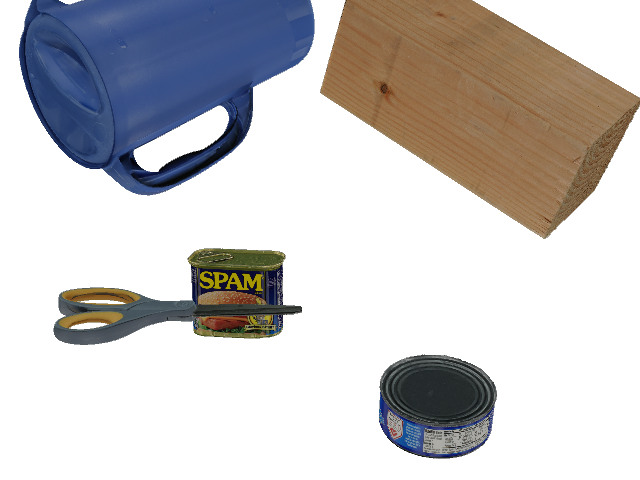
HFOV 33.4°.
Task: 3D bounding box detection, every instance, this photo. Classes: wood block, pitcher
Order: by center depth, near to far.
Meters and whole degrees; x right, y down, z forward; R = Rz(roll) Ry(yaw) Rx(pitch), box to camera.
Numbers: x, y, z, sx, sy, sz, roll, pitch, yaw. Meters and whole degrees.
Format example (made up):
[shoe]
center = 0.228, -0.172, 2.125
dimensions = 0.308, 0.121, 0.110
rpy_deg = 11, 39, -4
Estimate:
[wood block]
center = 0.113, -0.106, 0.786
dimensions = 0.206, 0.091, 0.090
rpy_deg = 36, 45, 19
[pitcher]
center = -0.118, -0.155, 0.918
dimensions = 0.242, 0.149, 0.145
rpy_deg = -30, 47, -34

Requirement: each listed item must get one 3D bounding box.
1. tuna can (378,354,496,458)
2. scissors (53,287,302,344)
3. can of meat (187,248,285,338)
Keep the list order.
[tuna can]
center = 0.086, 0.122, 0.790
dimensions = 0.086, 0.034, 0.086
rpy_deg = 1, 29, -1
[scissors]
center = -0.124, 0.064, 0.854
dimensions = 0.202, 0.016, 0.096
rpy_deg = 5, 22, 14
[can of meat]
center = -0.089, 0.057, 1.146
dimensions = 0.102, 0.084, 0.057
rpy_deg = 2, 16, 8
